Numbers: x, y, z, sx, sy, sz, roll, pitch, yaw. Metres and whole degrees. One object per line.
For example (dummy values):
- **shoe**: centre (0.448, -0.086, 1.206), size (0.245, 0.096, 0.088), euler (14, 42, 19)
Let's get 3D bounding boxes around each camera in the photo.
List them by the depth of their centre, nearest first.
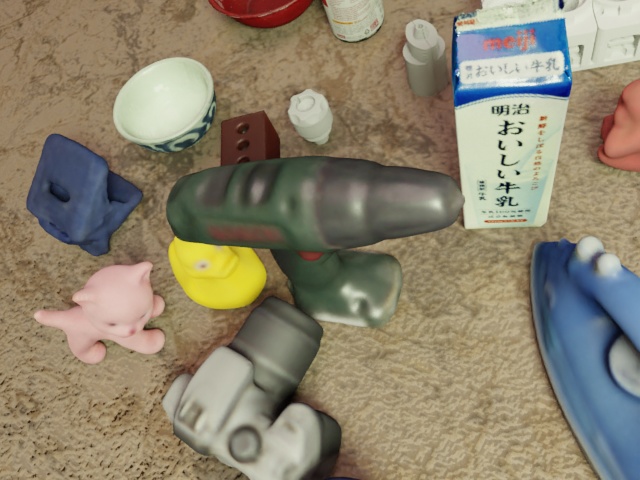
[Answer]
- **camera**: centre (-0.045, 0.122, 0.477), size (0.142, 0.101, 0.137), euler (25, 74, 26)

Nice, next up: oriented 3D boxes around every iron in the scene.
- **iron**: centre (0.221, 0.079, 0.394), size (0.118, 0.142, 0.258), euler (-26, 60, 3)

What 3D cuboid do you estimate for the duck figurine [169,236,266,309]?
- **duck figurine**: centre (-0.111, 0.018, 0.557), size (0.104, 0.086, 0.077), euler (22, 72, 25)

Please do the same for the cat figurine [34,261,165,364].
- **cat figurine**: centre (-0.204, 0.065, 0.543), size (0.127, 0.118, 0.067), euler (-13, 61, 10)

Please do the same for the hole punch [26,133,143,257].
- **hole punch**: centre (-0.272, -0.050, 0.636), size (0.108, 0.091, 0.101), euler (27, 75, 26)

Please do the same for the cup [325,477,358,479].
- **cup**: centre (0.012, 0.222, 0.414), size (0.117, 0.095, 0.092), euler (1, 65, 18)

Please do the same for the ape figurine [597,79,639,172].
- **ape figurine**: centre (0.277, -0.105, 0.497), size (0.078, 0.092, 0.076), euler (-41, 60, -5)

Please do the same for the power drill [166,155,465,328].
- **power drill**: centre (0.004, 0.002, 0.459), size (0.229, 0.209, 0.075), euler (5, 66, 19)
